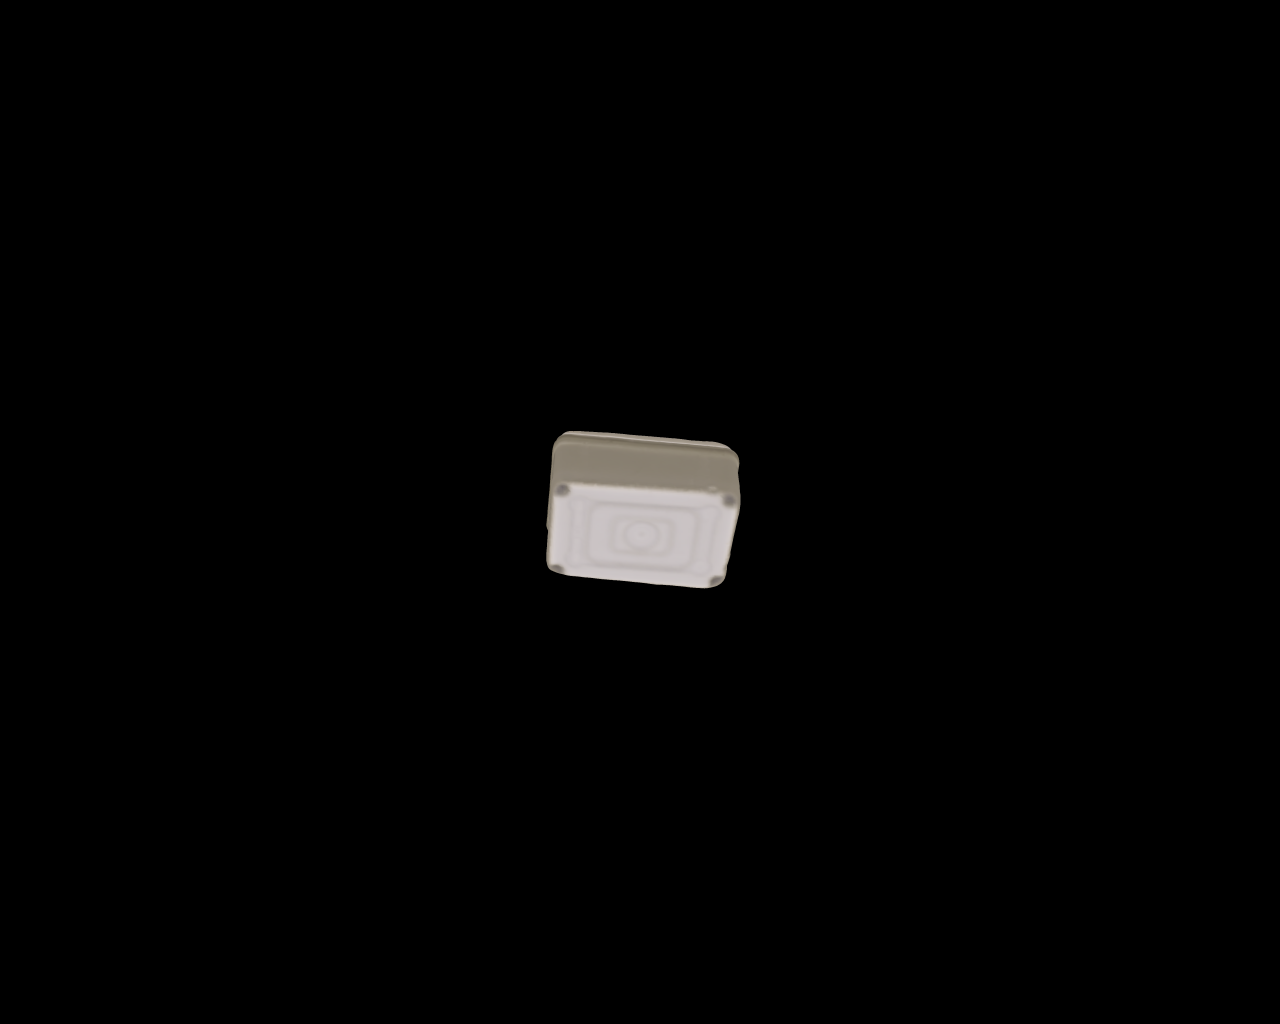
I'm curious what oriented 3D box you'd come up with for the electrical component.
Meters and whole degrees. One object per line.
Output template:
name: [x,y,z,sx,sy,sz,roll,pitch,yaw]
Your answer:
electrical component: [0.001,-0.003,0.650,0.113,0.078,0.057,5,37,-4]
